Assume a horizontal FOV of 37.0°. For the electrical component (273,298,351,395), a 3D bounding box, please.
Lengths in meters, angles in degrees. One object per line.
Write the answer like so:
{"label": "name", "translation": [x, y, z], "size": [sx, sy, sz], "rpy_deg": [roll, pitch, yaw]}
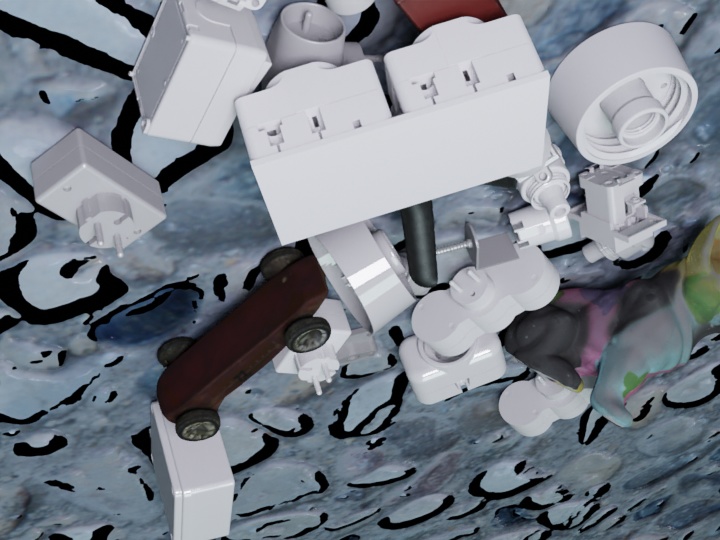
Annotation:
{"label": "electrical component", "translation": [-0.041, 0.073, 0.952], "size": [0.047, 0.076, 0.065], "rpy_deg": [7, 136, -32]}

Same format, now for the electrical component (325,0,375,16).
{"label": "electrical component", "translation": [-0.012, -0.189, 0.662], "size": [0.044, 0.044, 0.065], "rpy_deg": [-23, 148, 3]}

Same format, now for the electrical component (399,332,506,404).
{"label": "electrical component", "translation": [0.089, 0.083, 1.045], "size": [0.095, 0.053, 0.059], "rpy_deg": [-21, 144, 1]}

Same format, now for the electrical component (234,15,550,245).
{"label": "electrical component", "translation": [0.022, -0.092, 0.699], "size": [0.186, 0.060, 0.105], "rpy_deg": [-17, 154, -2]}

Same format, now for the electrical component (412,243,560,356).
{"label": "electrical component", "translation": [0.106, 0.021, 0.974], "size": [0.138, 0.052, 0.074], "rpy_deg": [-32, 142, 16]}

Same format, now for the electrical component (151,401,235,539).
{"label": "electrical component", "translation": [-0.159, 0.187, 1.016], "size": [0.056, 0.108, 0.108], "rpy_deg": [-10, 142, -18]}

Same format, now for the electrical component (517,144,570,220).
{"label": "electrical component", "translation": [0.151, -0.069, 0.872], "size": [0.048, 0.062, 0.048], "rpy_deg": [-13, 143, -10]}

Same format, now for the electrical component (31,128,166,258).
{"label": "electrical component", "translation": [-0.177, -0.041, 0.743], "size": [0.047, 0.075, 0.083], "rpy_deg": [-33, 142, 17]}

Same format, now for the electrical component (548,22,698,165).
{"label": "electrical component", "translation": [0.205, -0.128, 0.824], "size": [0.108, 0.060, 0.108], "rpy_deg": [-13, 143, -10]}

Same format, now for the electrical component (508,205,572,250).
{"label": "electrical component", "translation": [0.156, -0.040, 0.931], "size": [0.046, 0.040, 0.040], "rpy_deg": [-19, 144, 7]}

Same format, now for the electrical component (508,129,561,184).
{"label": "electrical component", "translation": [0.124, -0.095, 0.823], "size": [0.048, 0.066, 0.055], "rpy_deg": [-33, 175, 17]}

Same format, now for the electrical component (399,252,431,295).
{"label": "electrical component", "translation": [0.035, 0.001, 0.931], "size": [0.061, 0.035, 0.035], "rpy_deg": [15, 131, -34]}

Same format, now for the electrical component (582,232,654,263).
{"label": "electrical component", "translation": [0.232, -0.029, 0.978], "size": [0.062, 0.048, 0.048], "rpy_deg": [-35, 142, 31]}

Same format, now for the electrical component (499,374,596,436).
{"label": "electrical component", "translation": [0.212, 0.124, 1.155], "size": [0.138, 0.052, 0.074], "rpy_deg": [-30, 143, 13]}

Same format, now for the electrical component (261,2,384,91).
{"label": "electrical component", "translation": [-0.022, -0.135, 0.722], "size": [0.079, 0.044, 0.077], "rpy_deg": [-4, 141, -21]}

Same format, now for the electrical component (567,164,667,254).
{"label": "electrical component", "translation": [0.215, -0.056, 0.912], "size": [0.042, 0.081, 0.063], "rpy_deg": [-24, 119, -22]}

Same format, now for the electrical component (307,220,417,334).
{"label": "electrical component", "translation": [0.000, 0.000, 0.864], "size": [0.064, 0.099, 0.099], "rpy_deg": [-32, 142, 6]}

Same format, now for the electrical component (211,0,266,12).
{"label": "electrical component", "translation": [-0.070, -0.187, 0.617], "size": [0.042, 0.063, 0.081], "rpy_deg": [11, 133, -37]}

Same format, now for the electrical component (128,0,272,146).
{"label": "electrical component", "translation": [-0.103, -0.124, 0.683], "size": [0.061, 0.061, 0.096], "rpy_deg": [7, 136, -32]}
